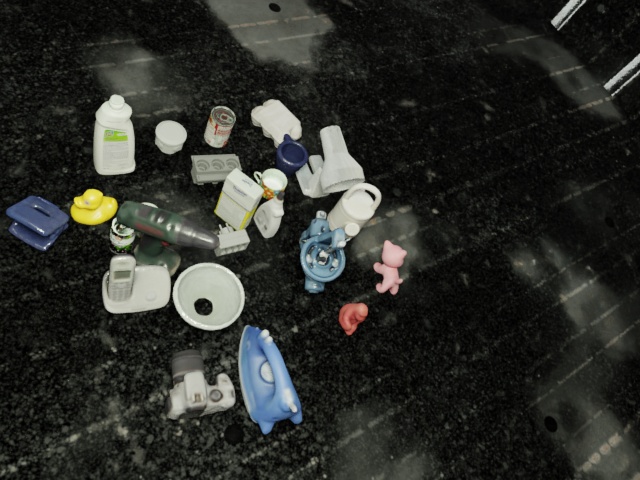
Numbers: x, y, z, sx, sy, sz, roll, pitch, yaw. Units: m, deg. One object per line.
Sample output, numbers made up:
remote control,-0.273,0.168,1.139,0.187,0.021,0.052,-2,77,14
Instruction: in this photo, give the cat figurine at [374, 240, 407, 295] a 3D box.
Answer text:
cat figurine,0.200,0.071,1.573,0.067,0.117,0.127,4,61,-22

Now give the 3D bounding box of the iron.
iron,-0.113,0.291,1.289,0.119,0.141,0.258,-10,67,-29

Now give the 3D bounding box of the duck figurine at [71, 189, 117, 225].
duck figurine,-0.532,-0.087,1.353,0.105,0.086,0.077,-11,67,-29

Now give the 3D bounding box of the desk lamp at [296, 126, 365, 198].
desk lamp,0.021,-0.202,1.591,0.118,0.213,0.203,-11,67,-29

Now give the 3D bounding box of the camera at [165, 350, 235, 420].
camera,-0.262,0.305,1.238,0.143,0.100,0.136,-2,63,-25

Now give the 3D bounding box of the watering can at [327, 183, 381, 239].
watering can,0.101,-0.084,1.571,0.101,0.193,0.173,4,60,-22

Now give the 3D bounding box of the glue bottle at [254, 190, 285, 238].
glue bottle,-0.121,-0.076,1.478,0.037,0.173,0.078,-19,71,-31

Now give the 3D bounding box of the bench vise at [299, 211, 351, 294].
bench vise,0.003,0.006,1.458,0.122,0.219,0.207,-7,65,-27

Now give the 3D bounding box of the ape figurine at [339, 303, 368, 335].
ape figurine,0.092,0.192,1.470,0.078,0.092,0.076,-8,65,-28

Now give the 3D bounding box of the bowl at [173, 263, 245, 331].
bowl,-0.266,0.143,1.347,0.168,0.074,0.167,11,58,-18

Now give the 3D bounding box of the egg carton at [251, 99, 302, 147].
egg carton,-0.127,-0.345,1.696,0.150,0.069,0.107,45,54,5

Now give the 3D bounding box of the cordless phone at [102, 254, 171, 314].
cordless phone,-0.397,0.085,1.252,0.148,0.185,0.094,-7,65,-27

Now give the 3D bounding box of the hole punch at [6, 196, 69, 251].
hole punch,-0.631,-0.050,1.283,0.109,0.091,0.101,31,54,-5

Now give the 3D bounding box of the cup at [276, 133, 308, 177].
cup,-0.094,-0.234,1.631,0.092,0.095,0.117,-6,65,-27

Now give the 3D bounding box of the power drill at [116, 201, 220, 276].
power drill,-0.352,0.002,1.307,0.230,0.208,0.075,25,55,-9
